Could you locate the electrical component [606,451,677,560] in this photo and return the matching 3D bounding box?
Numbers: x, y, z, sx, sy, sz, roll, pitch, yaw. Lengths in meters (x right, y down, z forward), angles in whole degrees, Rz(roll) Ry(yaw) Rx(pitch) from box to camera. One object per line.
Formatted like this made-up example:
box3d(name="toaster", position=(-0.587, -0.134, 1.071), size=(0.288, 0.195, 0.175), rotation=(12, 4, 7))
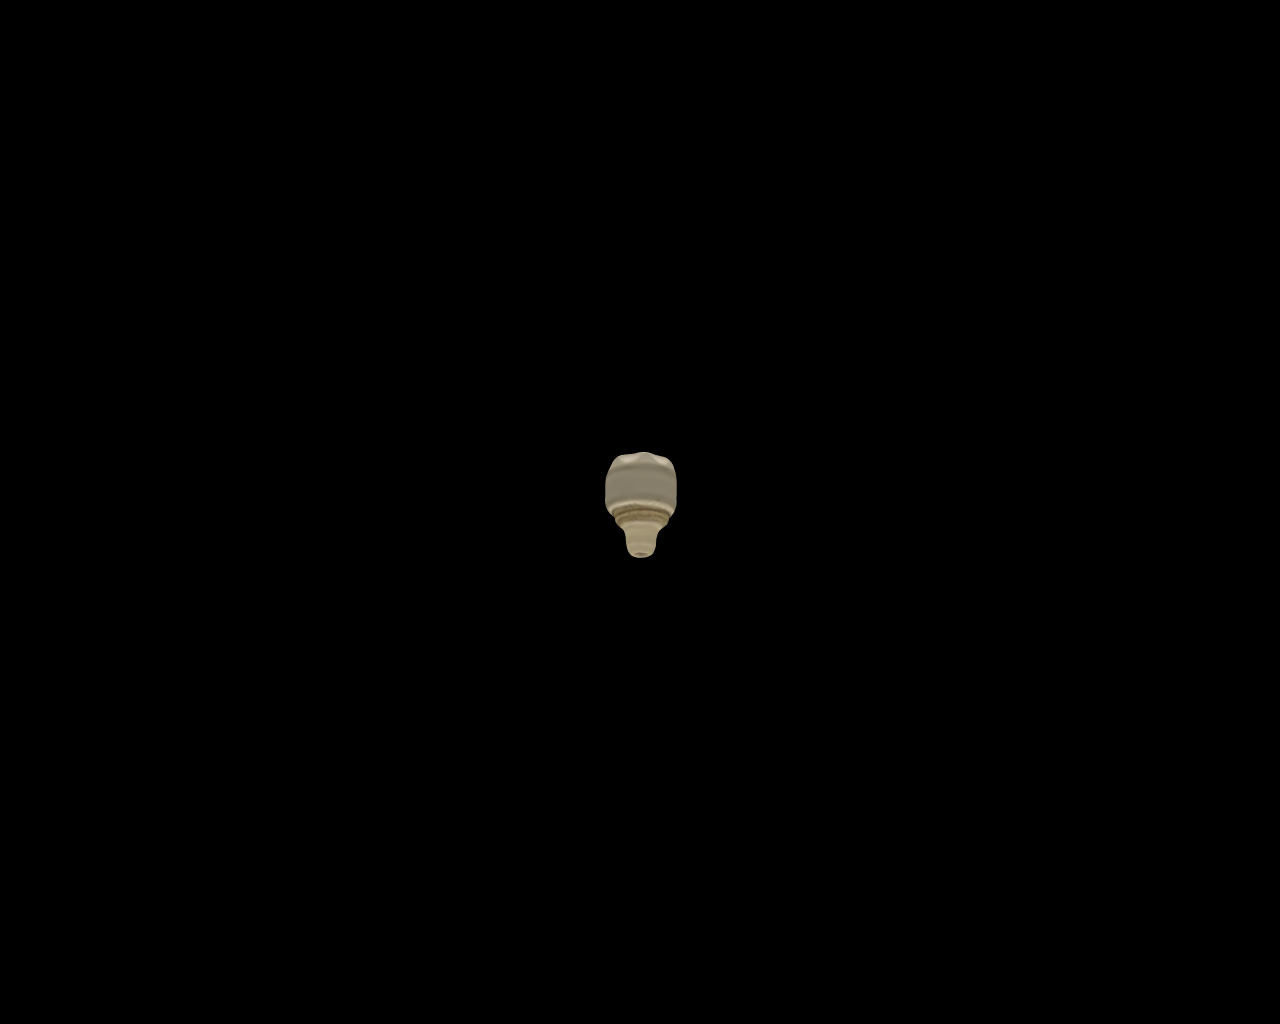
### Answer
box3d(name="electrical component", position=(0.001, -0.003, 0.650), size=(0.043, 0.062, 0.043), rotation=(0, -19, 0))
